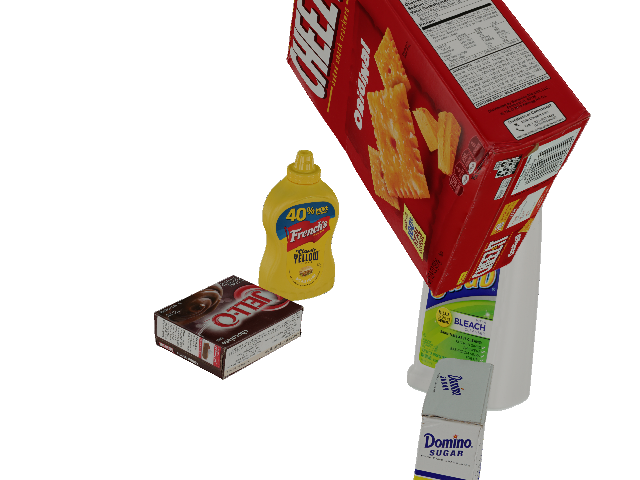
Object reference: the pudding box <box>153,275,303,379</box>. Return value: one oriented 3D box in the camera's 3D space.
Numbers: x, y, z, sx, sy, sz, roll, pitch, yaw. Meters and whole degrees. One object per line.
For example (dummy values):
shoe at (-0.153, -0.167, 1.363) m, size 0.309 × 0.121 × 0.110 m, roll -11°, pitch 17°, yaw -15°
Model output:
pudding box at (-0.085, 0.078, 0.993) m, size 0.090 × 0.039 × 0.113 m, roll 21°, pitch 32°, yaw 33°

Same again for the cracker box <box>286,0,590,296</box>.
cracker box at (0.058, -0.096, 0.665) m, size 0.072 × 0.214 × 0.164 m, roll -23°, pitch -25°, yaw -19°

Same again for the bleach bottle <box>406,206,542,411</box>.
bleach bottle at (0.127, 0.003, 0.855) m, size 0.103 × 0.251 × 0.067 m, roll 12°, pitch 15°, yaw 41°

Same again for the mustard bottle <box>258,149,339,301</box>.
mustard bottle at (-0.025, -0.021, 1.315) m, size 0.096 × 0.192 × 0.058 m, roll -8°, pitch 30°, yaw -22°

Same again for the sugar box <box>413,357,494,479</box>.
sugar box at (0.083, 0.177, 0.725) m, size 0.048 × 0.176 × 0.093 m, roll 6°, pitch 19°, yaw 11°
